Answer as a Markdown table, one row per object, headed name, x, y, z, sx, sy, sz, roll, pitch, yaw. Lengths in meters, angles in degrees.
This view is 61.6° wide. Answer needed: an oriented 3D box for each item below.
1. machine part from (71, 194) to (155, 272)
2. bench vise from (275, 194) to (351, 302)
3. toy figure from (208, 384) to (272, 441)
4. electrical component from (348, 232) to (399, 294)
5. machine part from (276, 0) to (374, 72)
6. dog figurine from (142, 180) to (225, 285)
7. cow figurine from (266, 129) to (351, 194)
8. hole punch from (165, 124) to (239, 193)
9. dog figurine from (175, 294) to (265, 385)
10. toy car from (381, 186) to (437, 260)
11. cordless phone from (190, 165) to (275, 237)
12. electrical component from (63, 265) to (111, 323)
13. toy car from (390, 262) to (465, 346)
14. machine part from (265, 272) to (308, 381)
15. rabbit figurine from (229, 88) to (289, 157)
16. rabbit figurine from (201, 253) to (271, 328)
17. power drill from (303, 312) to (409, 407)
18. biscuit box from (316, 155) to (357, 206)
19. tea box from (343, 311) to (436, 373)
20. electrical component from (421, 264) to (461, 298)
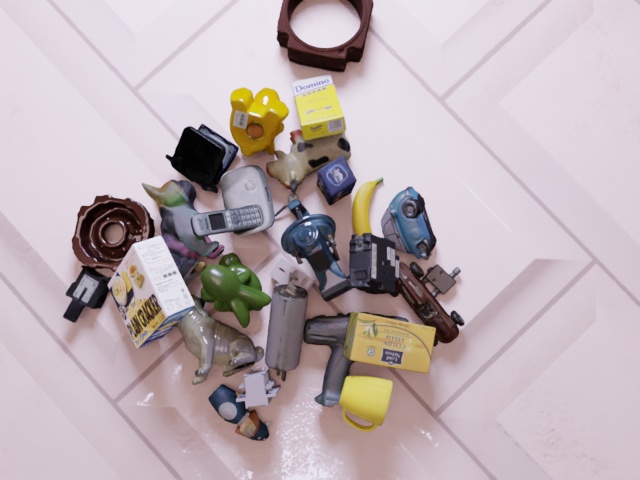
| name | x | y | z | sx | sy | sz | roll | pitch | yaw |
| --- | --- | --- | --- | --- | --- | --- | --- | --- | --- |
| machine part | -0.453 | -0.013 | 1.187 | 0.179 | 0.056 | 0.179 | 0 | 85 | -1 |
| bench vise | -0.011 | 0.002 | 1.140 | 0.129 | 0.223 | 0.241 | -35 | 53 | 11 |
| toy figure | -0.172 | 0.378 | 1.153 | 0.154 | 0.058 | 0.064 | 43 | 126 | 2 |
| electrical component | 0.115 | 0.054 | 1.116 | 0.058 | 0.134 | 0.115 | -5 | 74 | 36 |
| machine part | 0.012 | -0.495 | 1.207 | 0.202 | 0.087 | 0.201 | 13 | 85 | 0 |
| dog figurine | -0.320 | -0.024 | 1.164 | 0.191 | 0.108 | 0.219 | -43 | 82 | 0 |
| cow figurine | -0.025 | -0.180 | 1.185 | 0.195 | 0.085 | 0.127 | -18 | 84 | -5 |
| hole punch | -0.256 | -0.187 | 1.194 | 0.142 | 0.092 | 0.115 | 33 | 116 | 0 |
| dog figurine | -0.224 | 0.192 | 1.155 | 0.172 | 0.121 | 0.190 | -5 | 65 | -33 |
| toy car | 0.187 | -0.030 | 1.168 | 0.103 | 0.109 | 0.161 | -16 | 97 | 22 |
| cordless phone | -0.195 | -0.077 | 1.131 | 0.184 | 0.089 | 0.146 | -11 | 85 | -36 |
| electrical component | -0.512 | 0.122 | 1.179 | 0.075 | 0.048 | 0.119 | 24 | 86 | 3 |
| toy car | 0.224 | 0.137 | 1.161 | 0.089 | 0.053 | 0.202 | -39 | 87 | 19 |
| machine part | -0.072 | 0.183 | 1.129 | 0.079 | 0.079 | 0.243 | 7 | 107 | 1 |
| rabbit figurine | -0.122 | -0.261 | 1.166 | 0.122 | 0.173 | 0.162 | 8 | 130 | 2 |
| rabbit figurine | -0.187 | 0.108 | 1.106 | 0.159 | 0.170 | 0.121 | 42 | 88 | 16 |
| power drill | 0.074 | 0.256 | 1.149 | 0.232 | 0.086 | 0.207 | 7 | 90 | -1 |
| biscuit box | 0.033 | -0.119 | 1.117 | 0.063 | 0.202 | 0.059 | -30 | 88 | -1 |
| tea box | 0.140 | 0.208 | 1.096 | 0.170 | 0.068 | 0.098 | 11 | 83 | -11 |
| electrical component | 0.264 | 0.085 | 1.187 | 0.094 | 0.021 | 0.063 | -45 | 86 | 4 |
